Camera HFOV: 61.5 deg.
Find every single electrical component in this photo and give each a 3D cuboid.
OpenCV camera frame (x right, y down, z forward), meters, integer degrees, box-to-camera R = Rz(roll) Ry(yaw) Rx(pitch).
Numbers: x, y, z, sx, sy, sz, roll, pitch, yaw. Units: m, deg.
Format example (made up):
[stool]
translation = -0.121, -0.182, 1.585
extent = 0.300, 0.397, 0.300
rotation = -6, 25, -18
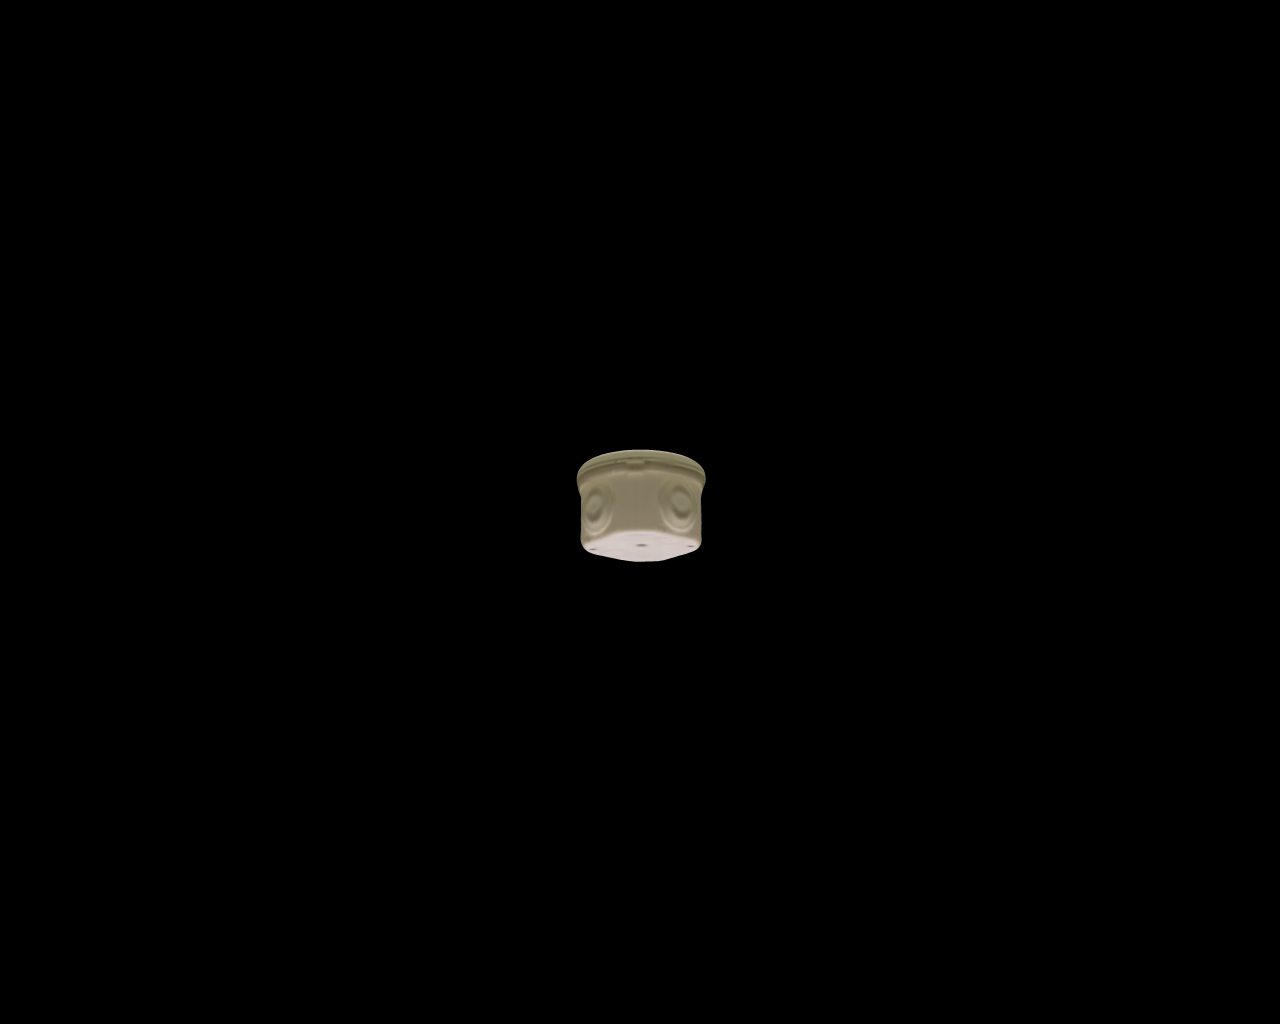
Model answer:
[electrical component]
translation = 0.001, -0.003, 0.650
extent = 0.080, 0.051, 0.080
rotation = 0, -17, 0
